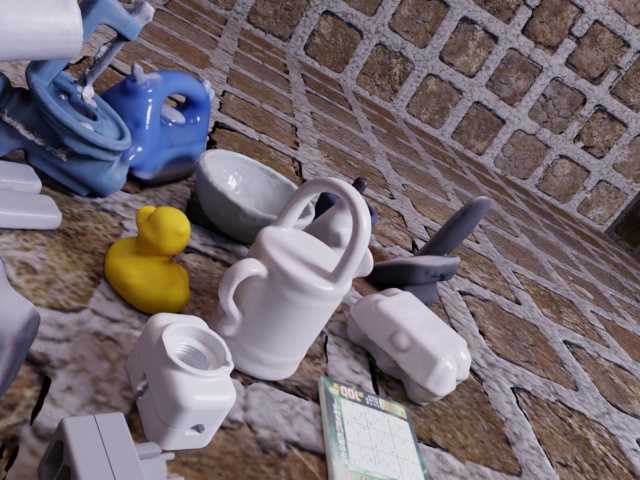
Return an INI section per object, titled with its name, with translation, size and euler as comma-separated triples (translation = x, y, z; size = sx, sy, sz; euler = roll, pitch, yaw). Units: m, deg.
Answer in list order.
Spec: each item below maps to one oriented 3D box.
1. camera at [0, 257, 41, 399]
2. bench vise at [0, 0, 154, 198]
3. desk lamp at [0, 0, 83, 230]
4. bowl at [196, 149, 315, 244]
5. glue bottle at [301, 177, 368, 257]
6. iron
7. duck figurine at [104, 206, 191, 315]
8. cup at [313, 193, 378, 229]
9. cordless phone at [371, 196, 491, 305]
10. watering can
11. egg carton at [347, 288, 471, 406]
[camera]
translation = -0.247, 0.053, 0.309
size = 0.143, 0.100, 0.137
euler = 28, 22, -11
[bench vise]
translation = -0.265, -0.155, 0.561
size = 0.208, 0.219, 0.121
euler = 9, 31, -45
[desk lamp]
translation = -0.295, -0.123, 0.463
size = 0.204, 0.213, 0.117
euler = 2, 37, -51
[bowl]
translation = -0.095, -0.045, 0.750
size = 0.168, 0.074, 0.167
euler = 27, 22, -12
[glue bottle]
translation = 0.006, 0.002, 0.654
size = 0.037, 0.173, 0.078
euler = 2, 37, -51
[iron]
translation = -0.205, -0.170, 0.777
size = 0.118, 0.141, 0.259
euler = 36, 22, 8
[duck figurine]
translation = -0.151, 0.012, 0.542
size = 0.078, 0.086, 0.104
euler = 3, 36, -50
[cup]
translation = 0.020, -0.016, 0.816
size = 0.091, 0.095, 0.118
euler = 33, 22, 2
[cordless phone]
translation = 0.171, 0.005, 0.853
size = 0.094, 0.185, 0.148
euler = 42, 24, 22
[watering can]
translation = -0.017, 0.027, 0.543
size = 0.101, 0.194, 0.173
euler = 36, 22, 10
[egg carton]
translation = 0.104, 0.121, 0.675
size = 0.150, 0.069, 0.107
euler = 42, 24, 22
